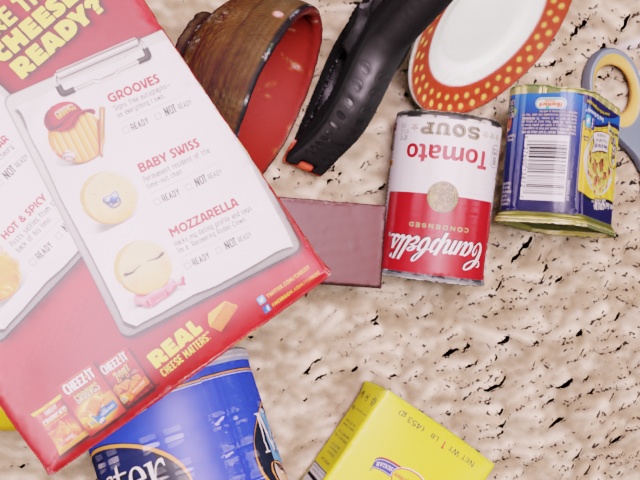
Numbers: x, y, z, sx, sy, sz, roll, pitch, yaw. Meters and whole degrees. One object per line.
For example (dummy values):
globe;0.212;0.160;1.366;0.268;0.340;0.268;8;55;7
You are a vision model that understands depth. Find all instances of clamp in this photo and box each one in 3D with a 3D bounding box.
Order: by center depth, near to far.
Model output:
clamp;0.036;-0.127;0.619;0.036;0.164;0.210;23;131;-13

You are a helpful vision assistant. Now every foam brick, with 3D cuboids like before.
foam brick;-0.004;0.001;0.650;0.078;0.053;0.051;4;92;-14

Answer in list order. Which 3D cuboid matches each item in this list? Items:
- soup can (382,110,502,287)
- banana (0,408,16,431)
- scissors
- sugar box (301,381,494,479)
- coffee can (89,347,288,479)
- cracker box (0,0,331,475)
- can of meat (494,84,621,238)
soup can;0.074;-0.025;0.663;0.068;0.069;0.102;7;90;-15
banana;-0.217;0.043;0.608;0.069;0.037;0.197;-46;105;-30
scissors;0.213;-0.044;0.725;0.096;0.016;0.202;10;90;-13
sugar box;0.021;0.186;0.669;0.093;0.048;0.176;35;82;-13
coffee can;-0.068;0.143;0.595;0.102;0.103;0.140;-17;79;-14
cracker box;-0.123;-0.022;0.521;0.164;0.072;0.213;-35;93;-14
can of meat;0.151;-0.047;0.668;0.058;0.101;0.084;4;88;30
